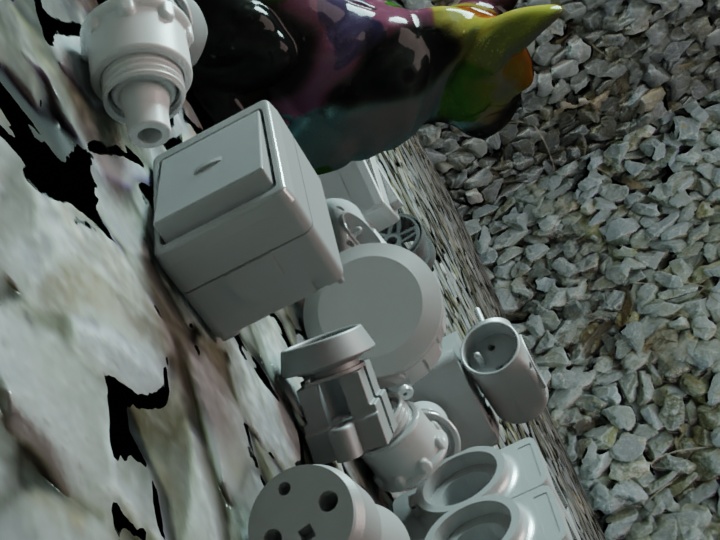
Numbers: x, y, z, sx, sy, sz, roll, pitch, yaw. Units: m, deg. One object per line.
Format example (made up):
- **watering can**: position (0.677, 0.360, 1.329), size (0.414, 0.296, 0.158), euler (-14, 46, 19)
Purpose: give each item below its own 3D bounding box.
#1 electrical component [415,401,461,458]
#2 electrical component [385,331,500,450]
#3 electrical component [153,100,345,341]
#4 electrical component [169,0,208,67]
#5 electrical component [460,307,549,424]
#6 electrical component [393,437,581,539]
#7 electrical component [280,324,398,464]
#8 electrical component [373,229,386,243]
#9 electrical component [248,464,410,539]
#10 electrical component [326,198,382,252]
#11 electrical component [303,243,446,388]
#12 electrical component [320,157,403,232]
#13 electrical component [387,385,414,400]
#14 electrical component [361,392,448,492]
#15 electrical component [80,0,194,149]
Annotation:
- **electrical component**: position (0.043, 0.109, 0.709), size (0.044, 0.044, 0.065), euler (63, 4, -3)
- **electrical component**: position (0.061, 0.097, 0.800), size (0.078, 0.057, 0.113), euler (63, 8, -1)
- **electrical component**: position (-0.053, -0.029, 0.468), size (0.061, 0.062, 0.096), euler (58, 10, -36)
- **electrical component**: position (-0.099, -0.114, 0.506), size (0.043, 0.043, 0.062), euler (63, 10, -1)
- **electrical component**: position (0.101, 0.062, 0.785), size (0.077, 0.044, 0.079), euler (54, 12, -48)
- **electrical component**: position (0.070, 0.158, 0.555), size (0.061, 0.089, 0.150), euler (61, 9, -19)
- **electrical component**: position (-0.010, 0.059, 0.521), size (0.066, 0.048, 0.055), euler (-24, 95, -81)
- **electrical component**: position (0.014, 0.011, 0.803), size (0.077, 0.044, 0.079), euler (51, -6, -12)
- **electrical component**: position (-0.011, 0.099, 0.393), size (0.055, 0.045, 0.045), euler (52, 14, -53)
- **electrical component**: position (0.000, 0.000, 0.722), size (0.079, 0.044, 0.077), euler (36, 23, -33)
- **electrical component**: position (0.011, 0.029, 0.626), size (0.051, 0.080, 0.080), euler (58, 9, -66)
- **electrical component**: position (-0.007, -0.064, 0.855), size (0.096, 0.061, 0.062), euler (66, 8, 15)
- **electrical component**: position (0.021, 0.056, 0.736), size (0.040, 0.040, 0.078), euler (56, 12, -44)
- **electrical component**: position (0.015, 0.088, 0.594), size (0.062, 0.048, 0.048), euler (53, 12, -21)
- **electrical component**: position (-0.091, -0.080, 0.452), size (0.048, 0.048, 0.062), euler (51, 22, -57)
